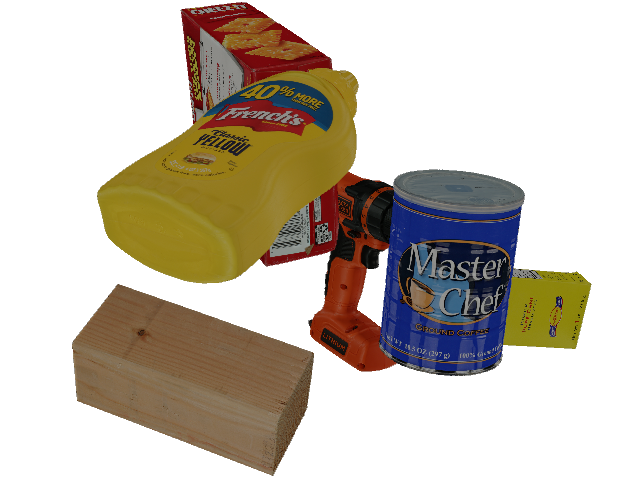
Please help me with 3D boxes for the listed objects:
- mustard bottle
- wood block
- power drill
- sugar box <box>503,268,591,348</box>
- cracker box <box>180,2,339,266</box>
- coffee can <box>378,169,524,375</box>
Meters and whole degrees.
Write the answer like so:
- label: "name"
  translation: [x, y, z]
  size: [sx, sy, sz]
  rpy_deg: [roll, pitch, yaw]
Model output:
- label: "mustard bottle"
  translation: [-0.034, -0.051, 0.627]
  size: [0.096, 0.058, 0.191]
  rpy_deg: [15, 40, 30]
- label: "wood block"
  translation: [-0.120, 0.130, 1.012]
  size: [0.206, 0.090, 0.090]
  rpy_deg: [19, 44, 12]
- label: "power drill"
  translation: [0.051, 0.032, 1.074]
  size: [0.057, 0.188, 0.185]
  rpy_deg: [-7, 23, -33]
- label: "sugar box"
  translation: [0.240, 0.083, 1.325]
  size: [0.176, 0.093, 0.048]
  rpy_deg: [3, 19, -15]
- label: "cracker box"
  translation: [-0.053, -0.099, 0.902]
  size: [0.072, 0.164, 0.214]
  rpy_deg: [-11, 27, -17]
- label: "coffee can"
  translation: [0.104, 0.023, 0.857]
  size: [0.103, 0.140, 0.103]
  rpy_deg: [4, 18, -1]
